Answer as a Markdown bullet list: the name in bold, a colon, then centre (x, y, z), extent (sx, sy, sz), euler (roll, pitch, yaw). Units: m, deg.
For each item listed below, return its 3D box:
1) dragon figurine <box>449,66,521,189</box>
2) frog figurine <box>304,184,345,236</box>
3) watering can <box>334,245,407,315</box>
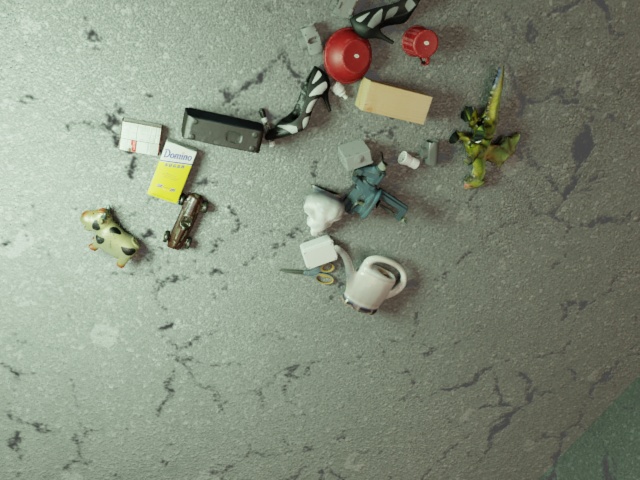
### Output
- **dragon figurine**: centre (0.575, -0.349, 1.716), extent (0.242, 0.124, 0.404), euler (10, 114, -37)
- **frog figurine**: centre (0.005, -0.084, 1.666), extent (0.137, 0.124, 0.158), euler (14, 100, -40)
- **watering can**: centre (0.148, 0.142, 1.804), extent (0.345, 0.106, 0.222), euler (20, 108, -28)
